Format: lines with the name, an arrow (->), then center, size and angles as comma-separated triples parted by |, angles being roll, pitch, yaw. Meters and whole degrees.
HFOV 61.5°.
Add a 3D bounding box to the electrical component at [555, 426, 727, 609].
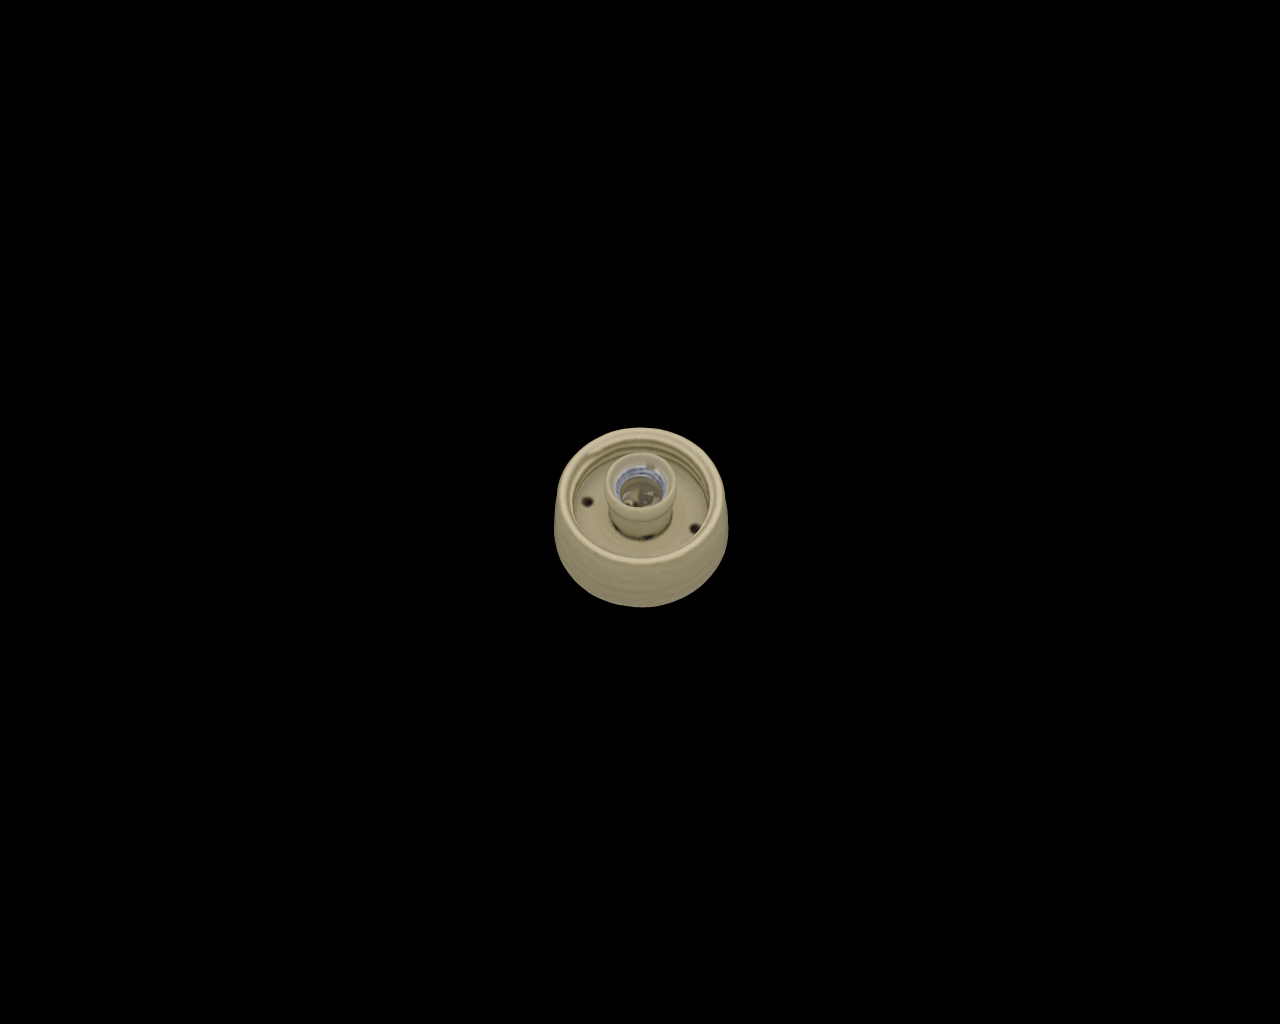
electrical component -> 0.001, -0.003, 0.650 | 0.108, 0.108, 0.060 | 0, -32, 0
